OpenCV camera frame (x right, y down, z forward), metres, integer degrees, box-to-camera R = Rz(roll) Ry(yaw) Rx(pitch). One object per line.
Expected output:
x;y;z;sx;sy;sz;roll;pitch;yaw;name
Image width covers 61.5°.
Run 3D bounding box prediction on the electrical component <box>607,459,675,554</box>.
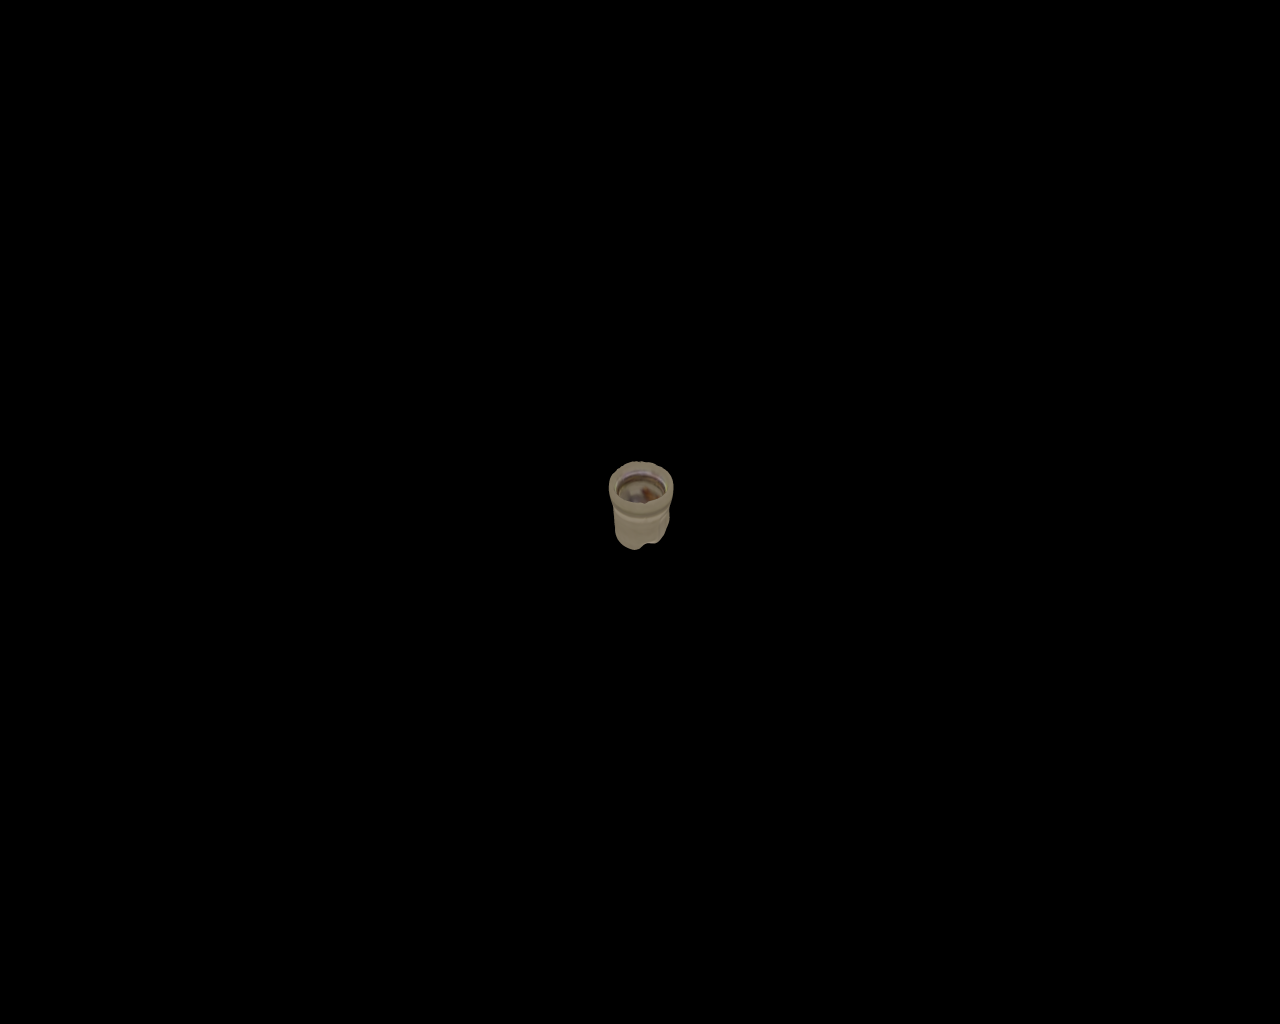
0.001;-0.003;0.650;0.040;0.040;0.046;0;-45;0;electrical component
